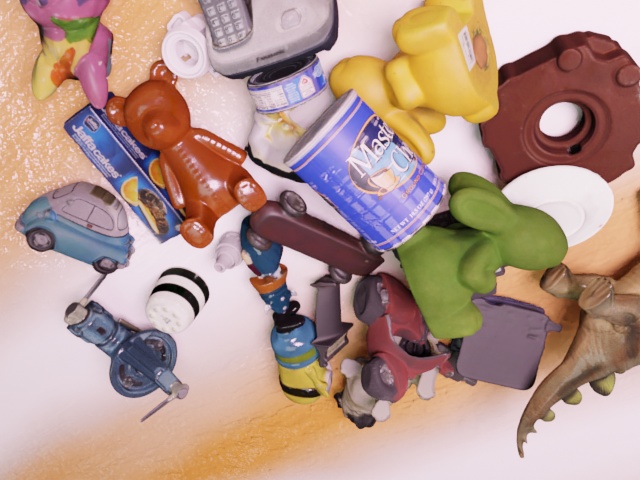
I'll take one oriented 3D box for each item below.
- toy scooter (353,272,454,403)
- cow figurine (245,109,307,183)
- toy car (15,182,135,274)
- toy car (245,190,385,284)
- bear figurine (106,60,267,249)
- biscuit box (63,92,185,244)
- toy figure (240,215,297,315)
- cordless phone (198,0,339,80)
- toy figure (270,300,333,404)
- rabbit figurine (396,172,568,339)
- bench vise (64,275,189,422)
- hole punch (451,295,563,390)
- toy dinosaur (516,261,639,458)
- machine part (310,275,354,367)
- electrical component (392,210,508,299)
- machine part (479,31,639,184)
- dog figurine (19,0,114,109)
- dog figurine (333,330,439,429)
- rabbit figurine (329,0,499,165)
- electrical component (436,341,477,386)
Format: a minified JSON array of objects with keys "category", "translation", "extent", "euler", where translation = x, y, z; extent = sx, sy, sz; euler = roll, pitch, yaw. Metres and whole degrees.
[{"category":"toy scooter","translation":[0.118,0.133,0.737],"extent":[0.135,0.184,0.075],"euler":[10,145,-19]},{"category":"cow figurine","translation":[-0.009,-0.097,0.657],"extent":[0.167,0.068,0.098],"euler":[28,131,-2]},{"category":"toy car","translation":[-0.335,-0.027,0.768],"extent":[0.161,0.109,0.103],"euler":[26,108,-16]},{"category":"toy car","translation":[-0.001,-0.002,0.714],"extent":[0.202,0.053,0.089],"euler":[22,127,-30]},{"category":"bear figurine","translation":[-0.166,-0.108,0.657],"extent":[0.120,0.132,0.195],"euler":[-33,118,4]},{"category":"biscuit box","translation":[-0.246,-0.094,0.721],"extent":[0.059,0.063,0.202],"euler":[-24,116,25]},{"category":"toy figure","translation":[-0.074,0.037,0.771],"extent":[0.064,0.058,0.154],"euler":[-13,119,-5]},{"category":"cordless phone","translation":[-0.067,-0.270,0.546],"extent":[0.147,0.089,0.184],"euler":[-11,116,21]},{"category":"toy figure","translation":[-0.035,0.181,0.849],"extent":[0.089,0.082,0.179],"euler":[-5,126,20]},{"category":"rabbit figurine","translation":[0.178,0.003,0.596],"extent":[0.170,0.121,0.159],"euler":[-21,108,16]},{"category":"bench vise","translation":[-0.298,0.182,0.864],"extent":[0.241,0.129,0.223],"euler":[21,143,41]},{"category":"hole punch","translation":[0.249,0.133,0.755],"extent":[0.142,0.092,0.115],"euler":[14,101,8]},{"category":"toy dinosaur","translation":[0.374,0.092,0.644],"extent":[0.198,0.105,0.471],"euler":[36,111,-16]},{"category":"machine part","translation":[0.017,0.115,0.801],"extent":[0.039,0.084,0.138],"euler":[16,122,36]},{"category":"electrical component","translation":[0.175,0.022,0.702],"extent":[0.134,0.058,0.114],"euler":[-15,121,22]},{"category":"machine part","translation":[0.261,-0.127,0.579],"extent":[0.179,0.056,0.179],"euler":[7,127,10]},{"category":"dog figurine","translation":[-0.277,-0.248,0.559],"extent":[0.109,0.191,0.219],"euler":[6,110,2]},{"category":"dog figurine","translation":[0.106,0.213,0.846],"extent":[0.172,0.121,0.190],"euler":[-22,160,-10]},{"category":"rabbit figurine","translation":[0.096,-0.169,0.574],"extent":[0.173,0.122,0.162],"euler":[-5,133,33]},{"category":"electrical component","translation":[0.212,0.191,0.831],"extent":[0.094,0.021,0.063],"euler":[27,127,-6]}]
